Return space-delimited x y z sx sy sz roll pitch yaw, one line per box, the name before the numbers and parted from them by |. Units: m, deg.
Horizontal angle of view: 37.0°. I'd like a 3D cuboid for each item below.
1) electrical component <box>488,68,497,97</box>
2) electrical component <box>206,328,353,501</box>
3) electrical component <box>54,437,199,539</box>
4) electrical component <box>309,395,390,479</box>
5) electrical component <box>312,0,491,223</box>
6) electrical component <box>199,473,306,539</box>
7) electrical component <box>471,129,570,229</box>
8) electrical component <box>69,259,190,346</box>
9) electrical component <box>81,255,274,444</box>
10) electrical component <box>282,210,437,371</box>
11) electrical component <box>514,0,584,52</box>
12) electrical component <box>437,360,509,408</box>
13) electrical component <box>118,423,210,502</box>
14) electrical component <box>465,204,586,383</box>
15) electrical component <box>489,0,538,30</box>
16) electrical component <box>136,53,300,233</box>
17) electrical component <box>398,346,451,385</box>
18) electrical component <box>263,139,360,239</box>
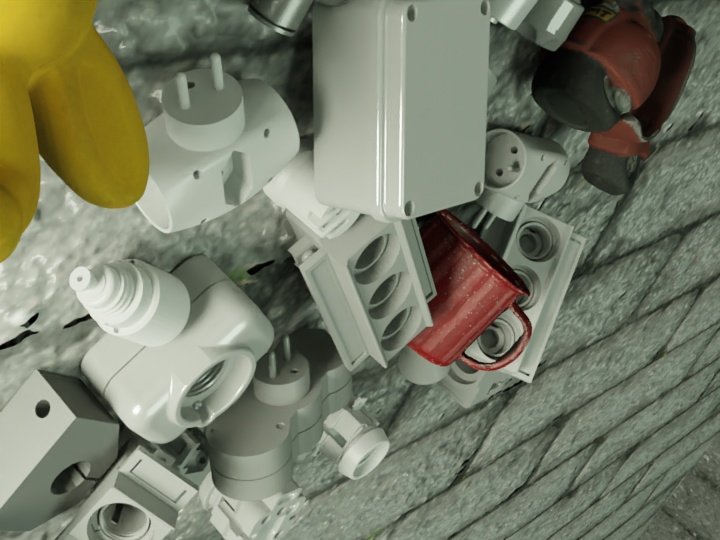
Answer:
electrical component | 0.045 -0.091 0.646 0.077 0.043 0.079 -48 154 2
electrical component | -0.050 0.077 0.693 0.138 0.052 0.073 -49 145 -49
electrical component | -0.132 0.133 0.614 0.081 0.042 0.063 -47 -165 14
electrical component | -0.009 0.134 0.864 0.066 0.055 0.048 -54 153 14
electrical component | 0.022 -0.087 0.551 0.078 0.057 0.113 -18 115 -46
electrical component | -0.083 0.172 0.803 0.058 0.057 0.078 -15 139 -48
electrical component | 0.107 -0.062 0.781 0.077 0.043 0.079 -1 128 -56
electrical component | -0.119 0.014 0.545 0.040 0.040 0.078 -49 154 3
electrical component | -0.098 0.048 0.603 0.095 0.059 0.053 -44 154 -8
electrical component | 0.000 0.000 0.670 0.079 0.063 0.121 -41 147 -14
electrical component | 0.117 -0.168 0.649 0.043 0.043 0.062 -1 128 -56
electrical component | 0.107 0.073 0.963 0.056 0.050 0.089 -18 141 -46
electrical component | -0.129 0.126 0.685 0.081 0.042 0.064 -54 155 14
electrical component | 0.115 0.016 0.838 0.063 0.079 0.121 150 -36 -78
electrical component | 0.093 -0.170 0.612 0.065 0.044 0.044 -53 154 21
electrical component | -0.072 -0.066 0.502 0.077 0.043 0.079 -35 151 -24
electrical component | 0.051 0.057 0.868 0.044 0.044 0.065 -37 147 -21
electrical component | -0.025 -0.044 0.600 0.040 0.046 0.040 -36 152 -23
